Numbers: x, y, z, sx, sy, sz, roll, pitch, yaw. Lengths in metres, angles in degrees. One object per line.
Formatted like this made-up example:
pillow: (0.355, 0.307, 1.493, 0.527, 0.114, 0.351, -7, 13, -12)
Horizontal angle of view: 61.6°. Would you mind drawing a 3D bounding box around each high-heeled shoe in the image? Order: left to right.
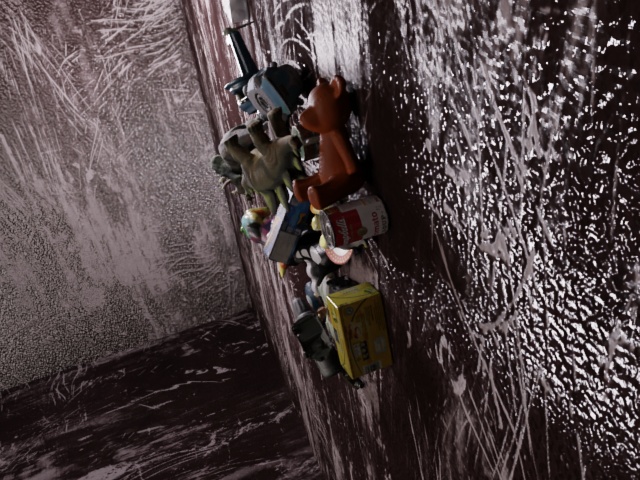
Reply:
high-heeled shoe: (-0.003, -0.004, 1.265, 0.249, 0.086, 0.145, -110, 32, -48)

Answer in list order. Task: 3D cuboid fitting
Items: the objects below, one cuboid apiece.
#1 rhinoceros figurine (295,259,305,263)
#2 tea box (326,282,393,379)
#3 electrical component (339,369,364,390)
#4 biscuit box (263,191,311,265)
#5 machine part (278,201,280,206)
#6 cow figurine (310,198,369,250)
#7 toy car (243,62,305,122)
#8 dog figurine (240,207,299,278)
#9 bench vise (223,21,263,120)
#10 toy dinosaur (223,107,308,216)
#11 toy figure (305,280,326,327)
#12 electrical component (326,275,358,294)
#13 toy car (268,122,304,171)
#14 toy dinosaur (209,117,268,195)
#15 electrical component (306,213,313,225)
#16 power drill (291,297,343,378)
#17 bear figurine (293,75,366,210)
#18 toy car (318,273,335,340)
rhinoceros figurine: (-0.070, -0.030, 1.494, 0.112, 0.073, 0.190, 77, 169, -67)
tea box: (0.081, 0.182, 1.083, 0.068, 0.098, 0.169, -140, 37, -65)
electrical component: (0.082, 0.348, 1.406, 0.078, 0.045, 0.102, 43, 166, 2)
biscuit box: (-0.071, -0.047, 1.281, 0.202, 0.059, 0.063, -68, 24, 12)
machine part: (-0.124, -0.173, 1.454, 0.179, 0.056, 0.179, -20, -89, -85)
cow figurine: (0.037, -0.041, 1.021, 0.167, 0.098, 0.068, -112, 36, -56)
toy car: (-0.086, -0.312, 1.119, 0.109, 0.103, 0.162, 53, 166, -19)
dog figurine: (-0.139, 0.007, 1.594, 0.108, 0.192, 0.219, 96, 169, -45)
bench vise: (-0.175, -0.410, 1.320, 0.240, 0.129, 0.224, 68, 169, -9)
toy dinosaur: (-0.115, -0.152, 1.151, 0.198, 0.105, 0.472, 60, 162, -10)
toy figure: (0.007, 0.182, 1.468, 0.064, 0.058, 0.154, 22, -144, -55)
electrical component: (0.067, 0.150, 1.183, 0.134, 0.058, 0.114, -148, 40, -70)
toy car: (-0.089, -0.219, 1.363, 0.089, 0.053, 0.202, 155, 98, -74)
toy dinosaur: (-0.230, -0.264, 1.566, 0.404, 0.192, 0.131, 113, 136, -71)
electrical component: (-0.031, -0.069, 1.340, 0.094, 0.021, 0.063, 180, 91, -75)
power drill: (-0.021, 0.235, 1.349, 0.232, 0.086, 0.207, 61, 172, 14)
bear figurine: (0.006, -0.166, 0.899, 0.120, 0.132, 0.195, 33, 145, 61)
toy car: (0.035, 0.168, 1.331, 0.074, 0.056, 0.201, -142, 36, -67)
